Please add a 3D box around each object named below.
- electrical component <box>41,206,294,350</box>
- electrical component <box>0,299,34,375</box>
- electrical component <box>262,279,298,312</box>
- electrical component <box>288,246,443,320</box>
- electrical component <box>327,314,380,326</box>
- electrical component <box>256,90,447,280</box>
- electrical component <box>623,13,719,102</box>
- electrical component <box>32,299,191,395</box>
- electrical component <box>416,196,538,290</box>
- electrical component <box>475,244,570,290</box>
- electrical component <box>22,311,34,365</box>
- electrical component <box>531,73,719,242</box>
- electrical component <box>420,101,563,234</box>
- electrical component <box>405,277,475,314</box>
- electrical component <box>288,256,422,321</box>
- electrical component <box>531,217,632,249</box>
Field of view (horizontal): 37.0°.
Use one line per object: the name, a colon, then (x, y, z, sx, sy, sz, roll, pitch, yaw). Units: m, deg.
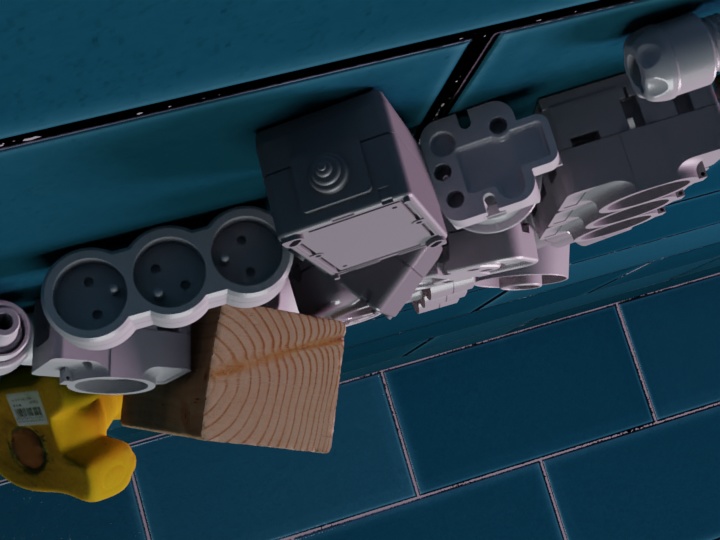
electrical component: (-0.108, 0.008, 0.615, 0.138, 0.052, 0.073, -16, 172, -11)
electrical component: (-0.215, 0.038, 0.635, 0.043, 0.043, 0.062, -12, 169, -29)
electrical component: (-0.047, 0.012, 0.805, 0.078, 0.040, 0.040, -10, 170, -38)
electrical component: (0.009, -0.014, 0.612, 0.061, 0.062, 0.096, -54, 171, 1)
electrical component: (-0.014, 0.021, 0.905, 0.055, 0.047, 0.055, -16, 172, -2)
electrical component: (-0.005, -0.041, 0.489, 0.062, 0.061, 0.096, -18, 164, 12)
electrical component: (0.153, -0.100, 0.485, 0.061, 0.035, 0.035, -19, 172, -1)
electrical component: (-0.157, 0.046, 0.681, 0.089, 0.055, 0.050, 9, 159, -32)
electrical component: (0.058, -0.025, 0.680, 0.095, 0.059, 0.054, -13, 171, 27)
electrical component: (0.152, -0.015, 1.021, 0.099, 0.064, 0.099, -3, 172, 0)
electrical component: (-0.200, 0.040, 0.711, 0.061, 0.035, 0.035, -17, 172, -15)
electrical component: (0.148, -0.062, 0.626, 0.089, 0.061, 0.150, -17, 172, 1)
electrical component: (0.064, -0.050, 0.559, 0.078, 0.058, 0.057, -18, 169, 10)
electrical component: (0.049, 0.007, 0.918, 0.074, 0.052, 0.138, -16, 172, -6)
electrical component: (0.000, 0.000, 0.752, 0.095, 0.059, 0.054, -12, 170, -28)
electrical component: (0.137, -0.041, 0.779, 0.074, 0.052, 0.138, -22, 170, 36)
